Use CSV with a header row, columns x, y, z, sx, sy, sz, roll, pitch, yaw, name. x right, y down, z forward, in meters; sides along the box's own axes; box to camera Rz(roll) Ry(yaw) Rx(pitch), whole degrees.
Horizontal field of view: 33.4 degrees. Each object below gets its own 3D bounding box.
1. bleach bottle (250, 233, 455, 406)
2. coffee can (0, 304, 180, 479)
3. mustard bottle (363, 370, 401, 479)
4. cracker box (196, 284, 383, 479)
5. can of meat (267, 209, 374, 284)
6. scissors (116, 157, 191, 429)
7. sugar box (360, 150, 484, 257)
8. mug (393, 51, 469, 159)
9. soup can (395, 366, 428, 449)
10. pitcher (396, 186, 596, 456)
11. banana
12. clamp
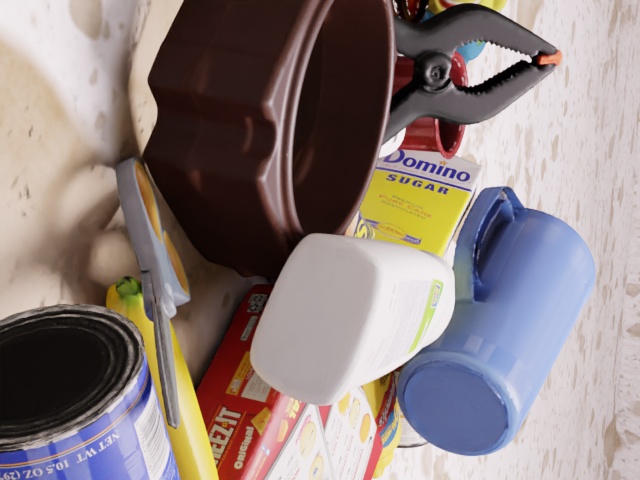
x,y,z,sx,sy,sz,roll,pitch,yaw,name
0.042,0.052,0.736,0.102,0.068,0.250,-67,159,5,bleach bottle
-0.120,0.117,0.518,0.102,0.103,0.140,-54,143,-49,coffee can
0.038,0.137,0.943,0.096,0.058,0.191,-61,149,-51,mustard bottle
-0.027,0.161,0.785,0.213,0.072,0.164,72,35,-46,cracker box
-0.005,0.001,0.811,0.102,0.058,0.084,-69,151,-29,can of meat
-0.080,0.038,0.563,0.096,0.016,0.202,70,0,-49,scissors
0.074,-0.020,0.933,0.048,0.093,0.176,102,13,-45,sugar box
0.079,-0.132,0.935,0.093,0.082,0.117,-24,118,-63,mug
0.078,0.140,1.024,0.068,0.069,0.102,-21,116,-64,soup can
0.155,0.071,0.960,0.145,0.149,0.242,-58,175,38,pitcher
-0.093,0.100,0.626,0.069,0.037,0.198,-97,173,-68,banana
0.079,-0.140,0.818,0.036,0.210,0.164,-108,-175,-66,clamp
